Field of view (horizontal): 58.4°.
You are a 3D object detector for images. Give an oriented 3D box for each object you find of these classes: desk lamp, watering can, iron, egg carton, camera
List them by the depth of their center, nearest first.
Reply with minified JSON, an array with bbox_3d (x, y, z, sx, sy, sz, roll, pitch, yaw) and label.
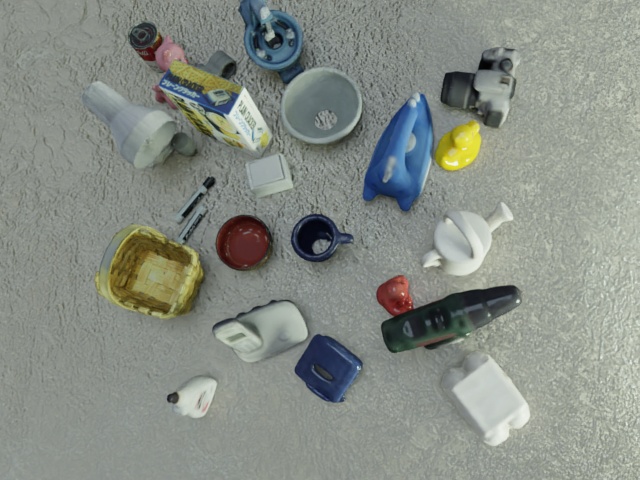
[{"bbox_3d":[0.291,0.276,1.009,0.107,0.069,0.150,-38,74,-1],"label":"egg carton"},{"bbox_3d":[0.256,-0.008,1.016,0.100,0.194,0.173,37,85,15],"label":"watering can"},{"bbox_3d":[0.161,-0.195,1.102,0.118,0.141,0.258,16,80,12],"label":"iron"},{"bbox_3d":[0.313,-0.311,1.126,0.136,0.101,0.143,11,79,12],"label":"camera"},{"bbox_3d":[-0.373,-0.224,1.156,0.203,0.214,0.118,38,85,15],"label":"desk lamp"}]

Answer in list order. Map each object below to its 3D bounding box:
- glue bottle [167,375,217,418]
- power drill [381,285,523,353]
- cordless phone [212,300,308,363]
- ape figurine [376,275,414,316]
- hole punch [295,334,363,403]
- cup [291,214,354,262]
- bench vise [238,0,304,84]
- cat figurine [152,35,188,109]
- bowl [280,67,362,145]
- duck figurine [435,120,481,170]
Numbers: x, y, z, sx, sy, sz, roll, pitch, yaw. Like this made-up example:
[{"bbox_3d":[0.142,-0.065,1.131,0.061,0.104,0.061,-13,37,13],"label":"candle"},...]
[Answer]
[{"bbox_3d":[-0.239,0.286,1.037,0.037,0.173,0.078,14,80,12],"label":"glue bottle"},{"bbox_3d":[0.220,0.137,0.981,0.229,0.208,0.075,-20,74,4],"label":"power drill"},{"bbox_3d":[-0.109,0.160,1.040,0.147,0.185,0.094,-26,74,3],"label":"cordless phone"},{"bbox_3d":[0.141,0.100,1.062,0.076,0.092,0.078,20,81,13],"label":"ape figurine"},{"bbox_3d":[0.015,0.238,1.050,0.108,0.091,0.101,34,84,15],"label":"hole punch"},{"bbox_3d":[0.010,0.004,1.104,0.117,0.095,0.092,0,77,9],"label":"cup"},{"bbox_3d":[-0.125,-0.436,1.163,0.207,0.220,0.121,39,86,15],"label":"bench vise"},{"bbox_3d":[-0.325,-0.366,1.232,0.067,0.118,0.128,21,81,13],"label":"cat figurine"},{"bbox_3d":[0.006,-0.264,1.178,0.167,0.075,0.167,-2,77,9],"label":"bowl"},{"bbox_3d":[0.270,-0.189,1.113,0.104,0.086,0.077,-43,74,-2],"label":"duck figurine"}]
